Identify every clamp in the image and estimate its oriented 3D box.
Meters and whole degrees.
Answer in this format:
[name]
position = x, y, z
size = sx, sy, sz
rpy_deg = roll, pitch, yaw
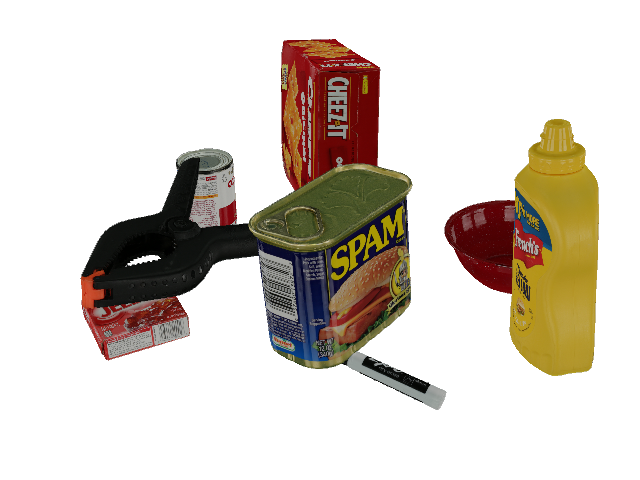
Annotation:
[clamp]
position = -0.119, -0.005, 0.878
size = 0.209, 0.036, 0.165
rpy_deg = -26, 43, -37

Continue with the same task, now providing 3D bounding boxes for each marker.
[marker]
position = 0.056, 0.121, 0.972
size = 0.121, 0.020, 0.020
rpy_deg = 24, 7, 16

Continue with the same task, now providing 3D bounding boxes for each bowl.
[bowl]
position = 0.216, 0.013, 1.176
size = 0.162, 0.055, 0.162
rpy_deg = -1, 28, 0

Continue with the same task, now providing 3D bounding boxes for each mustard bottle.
[mustard bottle]
position = 0.178, 0.000, 0.814
size = 0.058, 0.192, 0.096
rpy_deg = -7, 26, -6

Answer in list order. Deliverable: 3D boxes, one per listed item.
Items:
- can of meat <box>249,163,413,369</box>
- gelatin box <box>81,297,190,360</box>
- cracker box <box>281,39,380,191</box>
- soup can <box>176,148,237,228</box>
[can of meat]
position = 0.010, 0.014, 0.623
size = 0.058, 0.084, 0.101
rpy_deg = 18, 36, 36
[gelatin box]
position = -0.183, 0.075, 1.054
size = 0.089, 0.030, 0.073
rpy_deg = -16, 37, -21
[cracker box]
position = 0.006, -0.119, 1.135
size = 0.072, 0.164, 0.214
rpy_deg = -3, 19, -9
[soup can]
position = -0.133, -0.049, 1.253
size = 0.068, 0.102, 0.068
rpy_deg = -1, 28, 0
